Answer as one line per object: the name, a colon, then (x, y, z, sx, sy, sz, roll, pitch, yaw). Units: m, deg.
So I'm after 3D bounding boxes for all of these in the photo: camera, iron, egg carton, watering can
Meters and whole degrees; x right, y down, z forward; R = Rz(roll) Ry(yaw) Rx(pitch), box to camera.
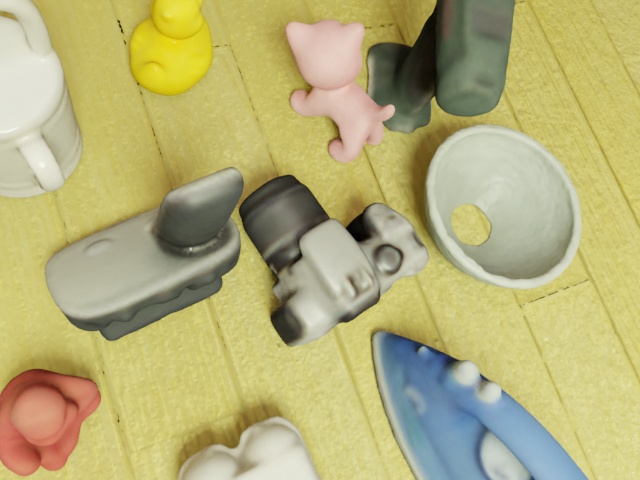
camera: (0.005, 0.002, 0.500, 0.143, 0.100, 0.137, -32, 84, -23)
iron: (0.146, 0.169, 0.466, 0.119, 0.141, 0.258, -37, 86, -23)
egg carton: (-0.041, 0.220, 0.433, 0.107, 0.069, 0.150, -22, 80, -22)
watering can: (-0.242, -0.116, 0.414, 0.173, 0.193, 0.101, 34, 67, -3)

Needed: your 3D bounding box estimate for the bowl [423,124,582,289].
bowl: (0.169, -0.025, 0.572, 0.168, 0.074, 0.167, 5, 71, -15)

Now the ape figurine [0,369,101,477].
ape figurine: (-0.195, 0.124, 0.405, 0.078, 0.092, 0.076, -28, 82, -22)

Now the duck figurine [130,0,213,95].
duck figurine: (-0.136, -0.193, 0.529, 0.077, 0.086, 0.104, 22, 68, -8)

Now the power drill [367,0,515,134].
power drill: (0.113, -0.205, 0.540, 0.076, 0.208, 0.229, 5, 71, -15)

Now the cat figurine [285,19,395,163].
cat figurine: (0.021, -0.153, 0.545, 0.067, 0.117, 0.128, -41, 87, -23)

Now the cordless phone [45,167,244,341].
cordless phone: (-0.126, 0.000, 0.416, 0.148, 0.185, 0.094, -30, 83, -23)
